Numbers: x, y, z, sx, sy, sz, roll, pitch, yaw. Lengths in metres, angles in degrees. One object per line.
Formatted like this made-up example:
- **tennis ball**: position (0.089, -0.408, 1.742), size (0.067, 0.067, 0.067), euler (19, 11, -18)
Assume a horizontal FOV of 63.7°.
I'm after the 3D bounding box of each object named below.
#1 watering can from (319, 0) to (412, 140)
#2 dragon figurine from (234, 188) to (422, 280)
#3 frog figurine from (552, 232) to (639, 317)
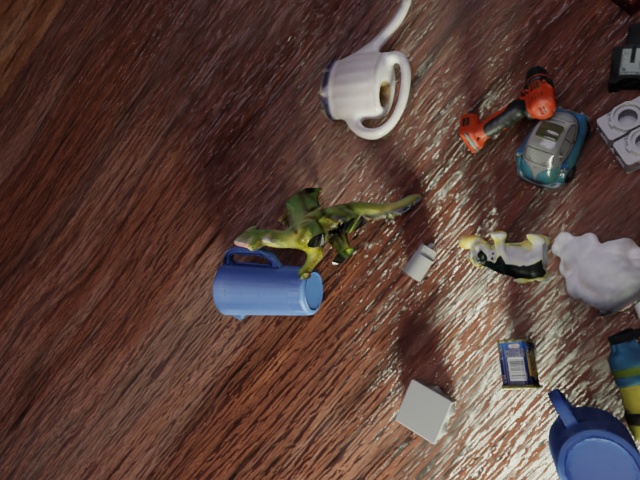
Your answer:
- **watering can**: position (0.113, -0.403, 1.219), size (0.224, 0.103, 0.350), euler (3, 81, 32)
- **dragon figurine**: position (0.004, -0.059, 1.177), size (0.412, 0.119, 0.247), euler (-26, 44, -12)
- **frog figurine**: position (0.480, 0.042, 0.888), size (0.161, 0.123, 0.135), euler (51, 125, 17)
